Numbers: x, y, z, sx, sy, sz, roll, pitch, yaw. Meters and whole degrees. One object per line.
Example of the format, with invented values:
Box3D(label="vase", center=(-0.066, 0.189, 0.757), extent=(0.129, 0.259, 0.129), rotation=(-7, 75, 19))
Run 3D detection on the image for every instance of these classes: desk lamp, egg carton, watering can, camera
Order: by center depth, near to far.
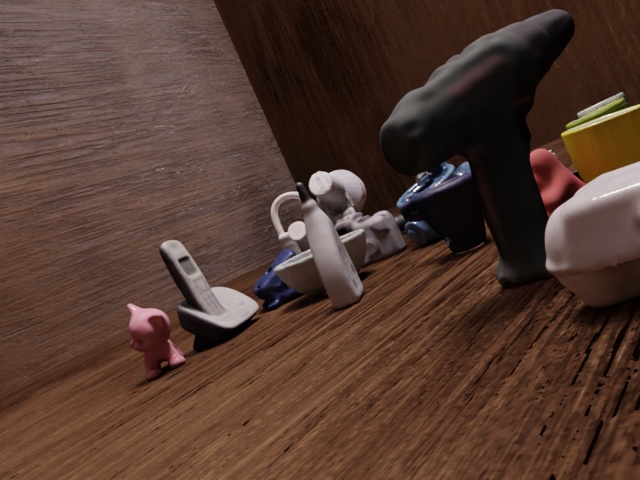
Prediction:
Box3D(label="egg carton", center=(0.210, -0.014, 0.332), extent=(0.150, 0.069, 0.107), rotation=(-22, 3, 43))
Box3D(label="camera", center=(0.096, -0.012, 1.122), extent=(0.143, 0.101, 0.137), rotation=(-23, 3, 29))
Box3D(label="watering can", center=(-0.032, -0.008, 1.175), extent=(0.101, 0.194, 0.172), rotation=(-25, 2, -19))
Box3D(label="desk lamp", center=(0.051, -0.062, 1.332), extent=(0.117, 0.213, 0.203), rotation=(-23, 2, 17))

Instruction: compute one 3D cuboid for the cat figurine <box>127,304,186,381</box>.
Box3D(label="cat figurine", center=(-0.258, 0.147, 0.879), extent=(0.067, 0.118, 0.127), rotation=(-25, 2, -18))

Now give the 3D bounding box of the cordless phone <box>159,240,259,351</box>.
Box3D(label="cordless phone", center=(-0.191, 0.076, 0.966), extent=(0.094, 0.185, 0.148), rotation=(-23, 2, 17))

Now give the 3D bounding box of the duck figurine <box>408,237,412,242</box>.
Box3D(label="duck figurine", center=(0.206, -0.053, 1.140), extent=(0.105, 0.086, 0.077), rotation=(-26, 3, -34))

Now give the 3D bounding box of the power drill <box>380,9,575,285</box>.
Box3D(label="power drill", center=(0.171, -0.079, 0.501), extent=(0.230, 0.208, 0.075), rotation=(-25, 3, -23))

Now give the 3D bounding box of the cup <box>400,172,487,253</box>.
Box3D(label="cup", center=(0.170, -0.027, 0.768), extent=(0.117, 0.095, 0.092), rotation=(-23, 3, 33))

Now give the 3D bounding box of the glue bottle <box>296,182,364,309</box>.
Box3D(label="glue bottle", center=(0.007, 0.003, 0.762), extent=(0.037, 0.173, 0.078), rotation=(-23, 3, 14))

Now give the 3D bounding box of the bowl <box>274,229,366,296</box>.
Box3D(label="bowl", center=(0.011, 0.047, 0.959), extent=(0.167, 0.075, 0.167), rotation=(-24, 2, 1))

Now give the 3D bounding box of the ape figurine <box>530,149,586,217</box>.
Box3D(label="ape figurine", center=(0.242, -0.052, 0.605), extent=(0.076, 0.092, 0.078), rotation=(-23, 3, 26))

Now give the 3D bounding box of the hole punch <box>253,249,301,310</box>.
Box3D(label="hole punch", center=(-0.081, 0.074, 1.087), extent=(0.101, 0.091, 0.108), rotation=(-25, 2, -15))

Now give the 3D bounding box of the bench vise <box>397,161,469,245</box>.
Box3D(label="bench vise", center=(0.202, -0.121, 1.033), extent=(0.121, 0.220, 0.208), rotation=(-22, 3, 45))
